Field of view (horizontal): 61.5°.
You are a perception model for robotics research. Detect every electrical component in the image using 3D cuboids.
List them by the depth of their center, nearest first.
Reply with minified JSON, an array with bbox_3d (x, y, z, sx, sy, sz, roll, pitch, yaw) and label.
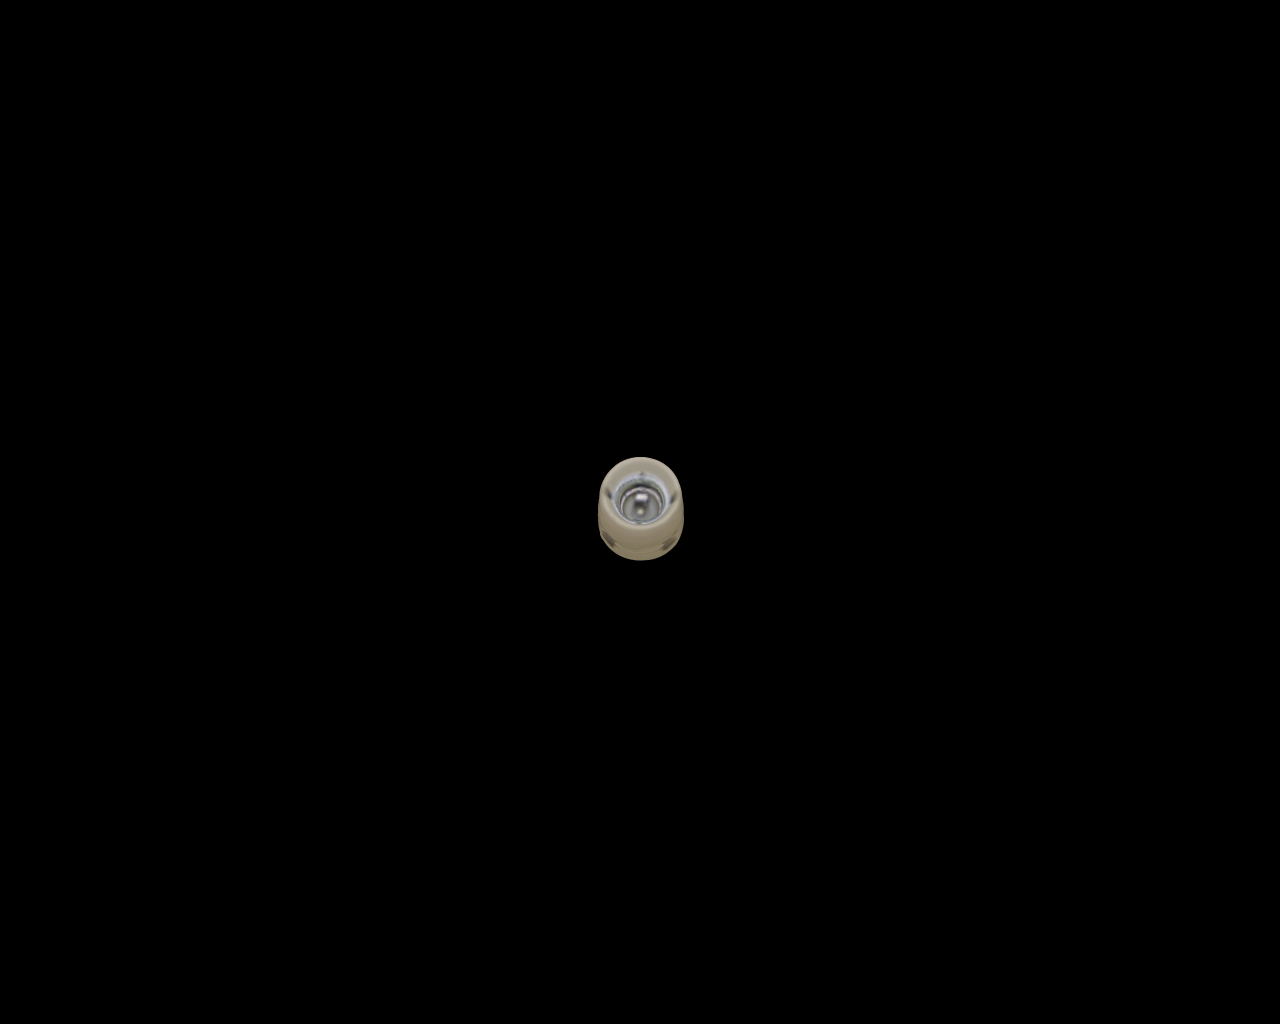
[{"bbox_3d":[0.001,-0.003,0.650,0.055,0.055,0.047,0,-23,0],"label":"electrical component"}]
